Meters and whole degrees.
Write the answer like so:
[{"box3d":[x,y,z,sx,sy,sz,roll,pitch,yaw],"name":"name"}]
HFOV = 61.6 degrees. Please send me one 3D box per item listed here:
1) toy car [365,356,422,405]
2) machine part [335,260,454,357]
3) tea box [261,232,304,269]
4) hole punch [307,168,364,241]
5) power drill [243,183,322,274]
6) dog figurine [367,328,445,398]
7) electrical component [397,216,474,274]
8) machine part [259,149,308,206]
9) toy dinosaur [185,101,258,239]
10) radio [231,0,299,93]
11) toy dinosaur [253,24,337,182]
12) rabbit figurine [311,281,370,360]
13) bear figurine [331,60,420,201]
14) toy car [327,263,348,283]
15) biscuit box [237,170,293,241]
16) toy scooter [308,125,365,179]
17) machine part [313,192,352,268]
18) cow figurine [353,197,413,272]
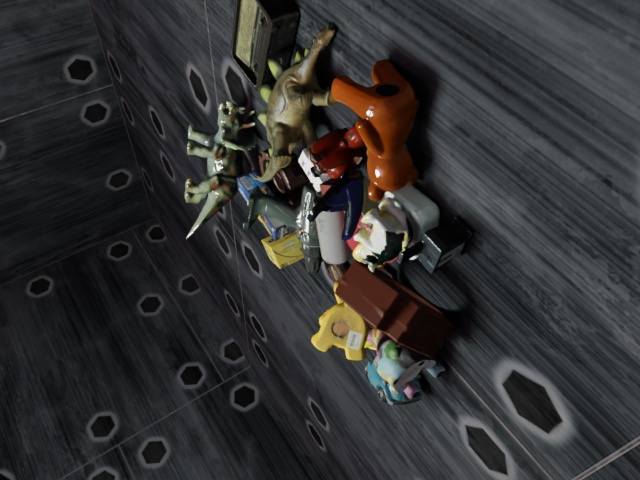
[{"box3d":[0.180,0.320,1.302,0.162,0.109,0.102,-136,49,-61],"name":"toy car"},{"box3d":[0.144,0.129,1.045,0.200,0.087,0.202,29,-177,-42],"name":"machine part"},{"box3d":[-0.098,0.019,1.506,0.068,0.098,0.170,68,168,-13],"name":"tea box"},{"box3d":[0.044,-0.063,0.993,0.092,0.116,0.142,36,176,3],"name":"hole punch"},{"box3d":[-0.081,-0.037,1.314,0.207,0.086,0.231,18,117,11],"name":"power drill"},{"box3d":[0.156,0.233,1.190,0.191,0.108,0.219,40,-174,-47],"name":"dog figurine"},{"box3d":[0.191,0.016,0.896,0.048,0.119,0.074,51,152,27],"name":"electrical component"},{"box3d":[-0.094,-0.157,1.396,0.179,0.056,0.179,48,155,32],"name":"machine part"},{"box3d":[-0.274,-0.193,1.484,0.131,0.192,0.404,-111,26,-63],"name":"toy dinosaur"},{"box3d":[-0.120,-0.427,1.125,0.131,0.073,0.229,57,157,14],"name":"radio"},{"box3d":[-0.066,-0.249,1.128,0.471,0.105,0.199,-61,41,45],"name":"toy dinosaur"},{"box3d":[0.054,0.177,1.210,0.173,0.122,0.162,25,-108,-82],"name":"rabbit figurine"},{"box3d":[0.102,-0.173,0.886,0.132,0.120,0.195,50,160,37],"name":"bear figurine"},{"box3d":[0.065,0.111,1.336,0.202,0.053,0.089,58,161,29],"name":"toy car"},{"box3d":[-0.149,-0.095,1.440,0.203,0.059,0.062,53,159,24],"name":"biscuit box"},{"box3d":[0.027,-0.161,1.028,0.075,0.135,0.184,59,158,6],"name":"toy scooter"},{"box3d":[0.031,-0.028,1.233,0.079,0.079,0.242,42,152,41],"name":"machine part"},{"box3d":[0.114,0.007,0.961,0.098,0.068,0.167,47,155,17],"name":"cow figurine"}]
